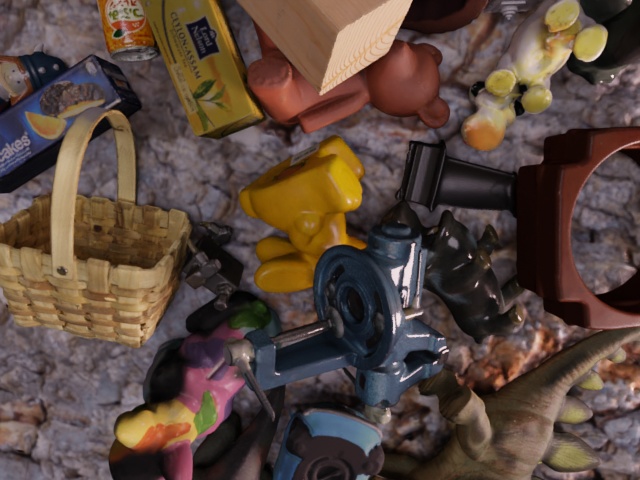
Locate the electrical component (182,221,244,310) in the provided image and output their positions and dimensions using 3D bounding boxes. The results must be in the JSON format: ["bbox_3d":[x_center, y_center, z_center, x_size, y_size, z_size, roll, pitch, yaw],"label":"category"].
[{"bbox_3d":[-0.117,0.023,0.595,0.078,0.102,0.045,39,111,-11],"label":"electrical component"}]

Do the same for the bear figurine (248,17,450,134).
[{"bbox_3d":[0.035,-0.174,0.549,0.196,0.131,0.120,-1,72,8],"label":"bear figurine"}]

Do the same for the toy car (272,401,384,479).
[{"bbox_3d":[0.004,0.250,0.621,0.109,0.103,0.161,18,104,-4],"label":"toy car"}]

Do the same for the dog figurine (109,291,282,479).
[{"bbox_3d":[-0.127,0.155,0.556,0.191,0.219,0.108,-42,98,8],"label":"dog figurine"}]

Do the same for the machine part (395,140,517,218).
[{"bbox_3d":[0.160,-0.065,0.604,0.139,0.039,0.084,14,93,2],"label":"machine part"}]

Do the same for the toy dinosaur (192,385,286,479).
[{"bbox_3d":[-0.124,0.334,0.595,0.131,0.192,0.404,15,100,-2],"label":"toy dinosaur"}]

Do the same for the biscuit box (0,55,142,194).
[{"bbox_3d":[-0.306,-0.124,0.600,0.203,0.063,0.059,-31,95,6],"label":"biscuit box"}]

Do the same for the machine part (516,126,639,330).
[{"bbox_3d":[0.313,-0.016,0.563,0.201,0.087,0.200,-4,97,-11],"label":"machine part"}]

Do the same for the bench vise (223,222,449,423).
[{"bbox_3d":[0.019,0.097,0.520,0.240,0.129,0.223,-11,126,-34],"label":"bench vise"}]

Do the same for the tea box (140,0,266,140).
[{"bbox_3d":[-0.122,-0.196,0.565,0.068,0.098,0.169,-21,98,6],"label":"tea box"}]

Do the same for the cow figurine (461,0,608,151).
[{"bbox_3d":[0.208,-0.174,0.561,0.068,0.098,0.167,32,126,-10],"label":"cow figurine"}]

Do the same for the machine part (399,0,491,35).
[{"bbox_3d":[0.089,-0.275,0.512,0.179,0.179,0.056,11,73,0],"label":"machine part"}]

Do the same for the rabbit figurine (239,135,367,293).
[{"bbox_3d":[-0.001,-0.002,0.584,0.162,0.122,0.173,-31,115,8],"label":"rabbit figurine"}]

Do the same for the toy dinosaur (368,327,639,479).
[{"bbox_3d":[0.199,0.231,0.616,0.198,0.105,0.471,36,107,-11],"label":"toy dinosaur"}]

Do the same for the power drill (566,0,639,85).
[{"bbox_3d":[0.305,-0.230,0.491,0.086,0.207,0.231,-8,100,-3],"label":"power drill"}]

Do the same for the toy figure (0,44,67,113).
[{"bbox_3d":[-0.361,-0.169,0.601,0.154,0.058,0.064,-18,136,3],"label":"toy figure"}]

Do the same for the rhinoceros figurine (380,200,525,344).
[{"bbox_3d":[0.146,0.031,0.595,0.112,0.073,0.190,-29,110,38],"label":"rhinoceros figurine"}]
